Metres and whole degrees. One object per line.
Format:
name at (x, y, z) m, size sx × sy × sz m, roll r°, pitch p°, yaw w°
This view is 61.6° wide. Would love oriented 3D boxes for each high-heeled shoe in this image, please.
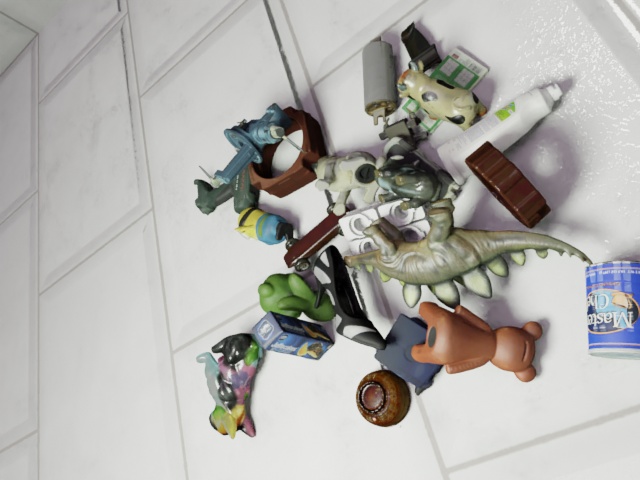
high-heeled shoe at (0.066, 0.110, 1.078) m, size 0.249 × 0.086 × 0.145 m, roll 27°, pitch 102°, yaw 46°

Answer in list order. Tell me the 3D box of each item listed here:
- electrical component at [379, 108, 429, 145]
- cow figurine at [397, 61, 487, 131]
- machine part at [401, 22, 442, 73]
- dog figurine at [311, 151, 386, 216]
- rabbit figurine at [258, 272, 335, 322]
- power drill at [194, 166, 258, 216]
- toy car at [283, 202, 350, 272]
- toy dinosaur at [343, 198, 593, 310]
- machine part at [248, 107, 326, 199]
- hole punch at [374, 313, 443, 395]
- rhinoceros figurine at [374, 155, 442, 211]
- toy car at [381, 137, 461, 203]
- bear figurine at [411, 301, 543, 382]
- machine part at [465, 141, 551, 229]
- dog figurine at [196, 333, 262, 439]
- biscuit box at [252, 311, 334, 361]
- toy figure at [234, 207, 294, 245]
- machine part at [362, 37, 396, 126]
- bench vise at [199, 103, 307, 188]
electrical component at (0.186, -0.246, 1.213) m, size 0.102 × 0.078 × 0.045 m, roll -25°, pitch 19°, yaw 35°
cow figurine at (0.243, -0.301, 1.130) m, size 0.195 × 0.127 × 0.085 m, roll 36°, pitch 95°, yaw 32°
machine part at (0.230, -0.448, 1.265) m, size 0.084 × 0.039 × 0.139 m, roll -34°, pitch 58°, yaw 29°
dog figurine at (0.065, -0.166, 1.233) m, size 0.172 × 0.121 × 0.191 m, roll -20°, pitch 30°, yaw 10°
rabbit figurine at (-0.043, 0.128, 1.214) m, size 0.170 × 0.159 × 0.121 m, roll 13°, pitch 72°, yaw 24°
power drill at (-0.254, -0.167, 1.510) m, size 0.207 × 0.086 × 0.232 m, roll -16°, pitch 68°, yaw 24°
toy car at (-0.003, -0.004, 1.274) m, size 0.202 × 0.053 × 0.089 m, roll -42°, pitch 49°, yaw 13°
toy dinosaur at (0.240, 0.025, 1.008) m, size 0.472 × 0.105 × 0.198 m, roll -12°, pitch 106°, yaw 38°
machine part at (-0.088, -0.224, 1.394) m, size 0.201 × 0.087 × 0.201 m, roll -27°, pitch 62°, yaw 28°
hole punch at (0.181, 0.214, 1.042) m, size 0.116 × 0.092 × 0.142 m, roll 33°, pitch 92°, yaw 36°
rhinoceros figurine at (0.166, -0.120, 1.052) m, size 0.112 × 0.073 × 0.190 m, roll -22°, pitch 23°, yaw -11°
toy car at (0.213, -0.146, 1.151) m, size 0.202 × 0.056 × 0.073 m, roll 46°, pitch 110°, yaw 27°
bear figurine at (0.281, 0.180, 0.957) m, size 0.132 × 0.196 × 0.120 m, roll 171°, pitch 107°, yaw -77°
machine part at (0.340, -0.100, 0.974) m, size 0.056 × 0.179 × 0.179 m, roll -42°, pitch 54°, yaw 13°
dog figurine at (-0.195, 0.351, 1.265) m, size 0.191 × 0.108 × 0.219 m, roll -34°, pitch 61°, yaw 20°
biscuit box at (-0.053, 0.205, 1.142) m, size 0.059 × 0.202 × 0.063 m, roll -46°, pitch 54°, yaw 13°
toy figure at (-0.139, -0.035, 1.370) m, size 0.180 × 0.082 × 0.089 m, roll 7°, pitch 60°, yaw 45°
machine part at (0.141, -0.383, 1.283) m, size 0.079 × 0.079 × 0.243 m, roll -13°, pitch 66°, yaw 33°
bench vise at (-0.176, -0.220, 1.313) m, size 0.224 × 0.128 × 0.240 m, roll 25°, pitch 73°, yaw 47°
